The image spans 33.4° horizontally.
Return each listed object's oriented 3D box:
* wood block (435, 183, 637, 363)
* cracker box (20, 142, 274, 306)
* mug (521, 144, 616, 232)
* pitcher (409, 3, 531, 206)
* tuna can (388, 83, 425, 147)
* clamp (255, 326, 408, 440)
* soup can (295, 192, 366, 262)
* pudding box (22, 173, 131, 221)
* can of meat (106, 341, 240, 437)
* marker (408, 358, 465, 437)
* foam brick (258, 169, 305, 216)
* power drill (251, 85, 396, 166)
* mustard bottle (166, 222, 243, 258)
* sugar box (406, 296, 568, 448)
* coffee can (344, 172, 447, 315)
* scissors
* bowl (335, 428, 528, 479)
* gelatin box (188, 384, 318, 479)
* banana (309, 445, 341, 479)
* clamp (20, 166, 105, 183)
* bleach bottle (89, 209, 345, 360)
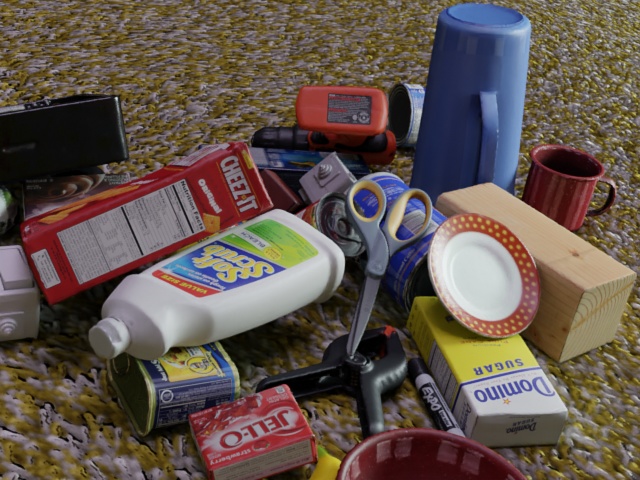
[{"bbox_3d":[0.216,0.028,1.136,0.090,0.090,0.206,-14,38,-37],"label":"wood block"},{"bbox_3d":[-0.167,-0.022,0.988,0.213,0.072,0.164,-25,11,-12],"label":"cracker box"},{"bbox_3d":[0.308,-0.060,1.324,0.117,0.081,0.093,9,30,-3],"label":"mug"},{"bbox_3d":[0.184,-0.148,1.272,0.149,0.243,0.144,26,35,35],"label":"pitcher"},{"bbox_3d":[0.119,-0.169,1.446,0.033,0.086,0.086,1,31,-21],"label":"tuna can"},{"bbox_3d":[0.037,0.128,0.960,0.120,0.039,0.171,29,35,26],"label":"clamp"},{"bbox_3d":[-0.007,0.001,1.083,0.068,0.102,0.068,18,60,-33],"label":"soup can"},{"bbox_3d":[-0.246,-0.023,1.097,0.113,0.039,0.090,-6,51,-13],"label":"pudding box"},{"bbox_3d":[-0.127,0.114,0.914,0.083,0.057,0.102,-6,34,-30],"label":"can of meat"},{"bbox_3d":[0.104,0.147,0.967,0.020,0.020,0.121,0,32,-18],"label":"marker"},{"bbox_3d":[-0.056,-0.040,1.160,0.051,0.053,0.078,47,4,4],"label":"foam brick"},{"bbox_3d":[0.007,-0.133,1.287,0.184,0.057,0.188,1,-9,-2],"label":"power drill"},{"bbox_3d":[-0.115,0.007,1.099,0.096,0.058,0.191,5,30,-13],"label":"mustard bottle"},{"bbox_3d":[0.153,0.119,1.004,0.093,0.048,0.176,0,30,-18],"label":"sugar box"},{"bbox_3d":[0.089,0.006,1.121,0.102,0.103,0.140,-10,36,-32],"label":"coffee can"},{"bbox_3d":[0.039,0.014,1.018,0.096,0.016,0.201,32,57,9],"label":"scissors"},{"bbox_3d":[0.087,0.215,0.809,0.162,0.055,0.162,8,30,-5],"label":"bowl"},{"bbox_3d":[-0.054,0.159,0.861,0.089,0.030,0.073,-16,32,-13],"label":"gelatin box"},{"bbox_3d":[-0.031,0.212,0.802,0.070,0.037,0.197,-5,13,39],"label":"banana"},{"bbox_3d":[-0.312,-0.075,1.196,0.164,0.036,0.210,-15,42,-36],"label":"clamp"},{"bbox_3d":[-0.091,0.048,0.929,0.103,0.068,0.250,35,36,23],"label":"bleach bottle"}]
